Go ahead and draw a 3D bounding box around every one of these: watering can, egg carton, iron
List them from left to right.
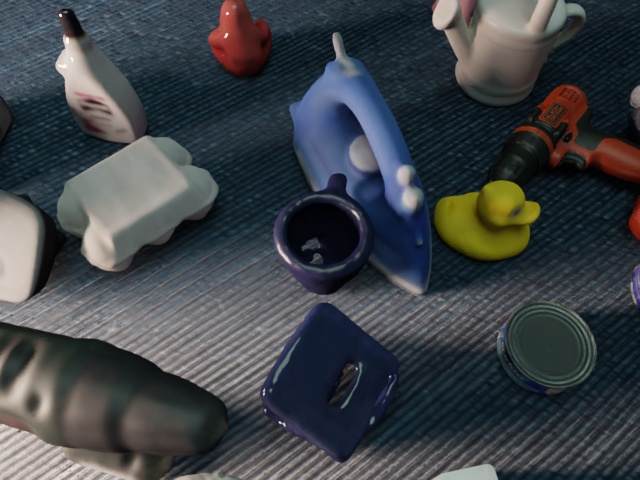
[{"bbox_3d":[-0.187,-0.040,0.590,0.150,0.069,0.107,-38,69,-20],"label":"egg carton"},{"bbox_3d":[0.058,-0.081,0.581,0.119,0.141,0.258,-20,64,-12],"label":"iron"},{"bbox_3d":[0.218,-0.251,0.650,0.173,0.194,0.100,-26,65,-15],"label":"watering can"}]

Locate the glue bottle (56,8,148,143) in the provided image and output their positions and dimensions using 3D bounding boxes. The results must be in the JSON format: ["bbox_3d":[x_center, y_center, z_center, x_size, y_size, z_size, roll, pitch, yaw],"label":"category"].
[{"bbox_3d":[-0.238,-0.170,0.600,0.078,0.173,0.037,7,61,2],"label":"glue bottle"}]

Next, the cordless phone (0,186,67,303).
[{"bbox_3d":[-0.326,-0.028,0.513,0.147,0.185,0.094,16,62,7],"label":"cordless phone"}]

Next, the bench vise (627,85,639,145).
[{"bbox_3d":[0.450,-0.165,0.597,0.207,0.220,0.121,-21,64,-13],"label":"bench vise"}]

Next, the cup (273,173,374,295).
[{"bbox_3d":[0.005,0.002,0.561,0.091,0.095,0.118,11,62,4],"label":"cup"}]

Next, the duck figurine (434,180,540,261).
[{"bbox_3d":[0.173,-0.029,0.589,0.104,0.086,0.077,14,62,5],"label":"duck figurine"}]

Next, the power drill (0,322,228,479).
[{"bbox_3d":[-0.166,0.124,0.423,0.229,0.208,0.075,14,62,5],"label":"power drill"}]

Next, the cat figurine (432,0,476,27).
[{"bbox_3d":[0.212,-0.362,0.753,0.067,0.118,0.128,36,66,17],"label":"cat figurine"}]

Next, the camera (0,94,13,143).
[{"bbox_3d":[-0.429,-0.120,0.607,0.136,0.101,0.143,8,61,2],"label":"camera"}]

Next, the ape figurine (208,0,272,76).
[{"bbox_3d":[-0.098,-0.253,0.697,0.078,0.092,0.076,-3,62,-3],"label":"ape figurine"}]

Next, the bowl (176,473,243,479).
[{"bbox_3d":[-0.085,0.267,0.424,0.167,0.075,0.167,1,61,-2],"label":"bowl"}]

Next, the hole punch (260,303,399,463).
[{"bbox_3d":[0.013,0.123,0.497,0.101,0.091,0.109,28,64,13],"label":"hole punch"}]
